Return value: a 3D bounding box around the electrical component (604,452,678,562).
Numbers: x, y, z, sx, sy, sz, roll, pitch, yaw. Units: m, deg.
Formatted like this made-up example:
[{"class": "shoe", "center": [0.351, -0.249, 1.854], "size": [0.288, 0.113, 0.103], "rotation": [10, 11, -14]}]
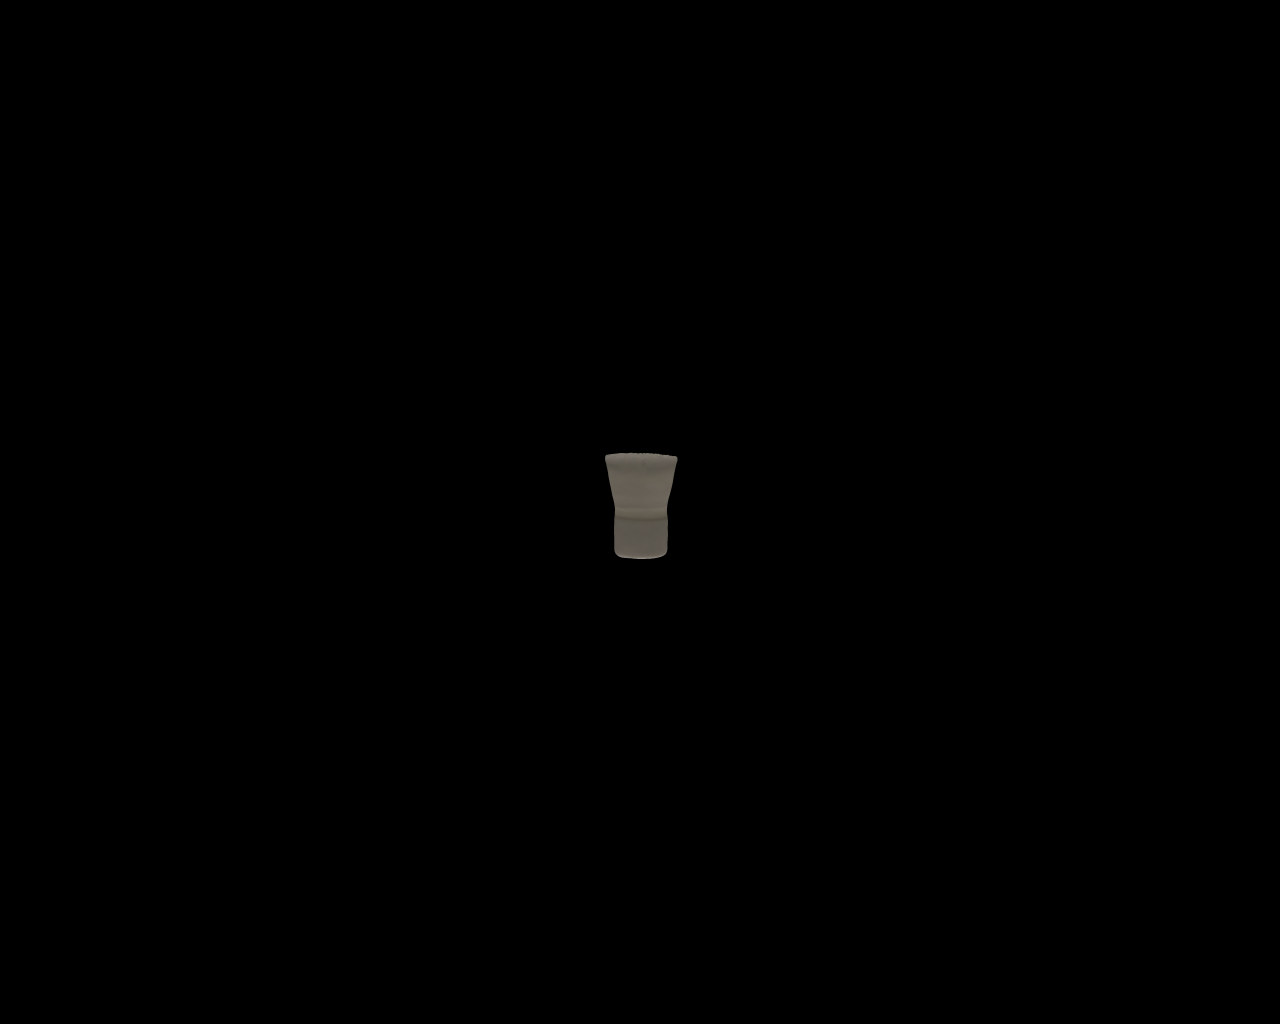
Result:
[{"class": "electrical component", "center": [0.001, -0.003, 0.650], "size": [0.044, 0.065, 0.044], "rotation": [0, 7, 0]}]
